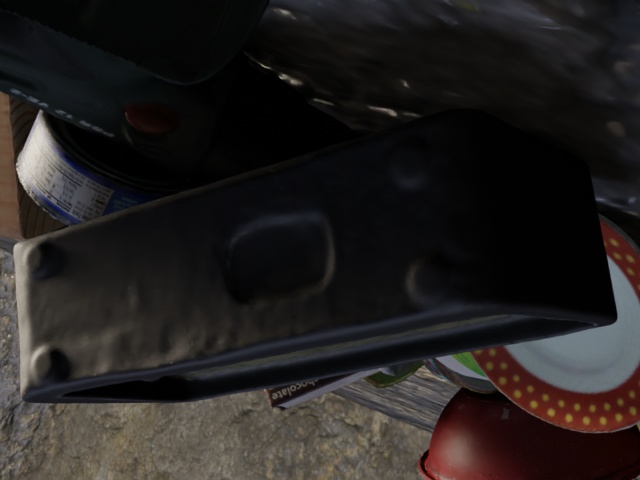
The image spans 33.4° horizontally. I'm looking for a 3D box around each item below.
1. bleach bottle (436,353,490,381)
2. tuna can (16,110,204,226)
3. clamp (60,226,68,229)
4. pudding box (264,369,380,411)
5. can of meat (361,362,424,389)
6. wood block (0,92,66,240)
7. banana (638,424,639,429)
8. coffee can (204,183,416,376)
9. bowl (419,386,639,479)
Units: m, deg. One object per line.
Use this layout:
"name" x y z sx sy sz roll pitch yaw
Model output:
"bleach bottle" 0.158 0.049 0.574 0.102 0.068 0.251 42 158 -33
"tuna can" -0.099 -0.036 0.515 0.086 0.034 0.086 25 -153 -13
"clamp" -0.107 0.028 0.688 0.210 0.036 0.164 28 176 25
"pudding box" 0.006 0.050 0.702 0.090 0.113 0.039 68 -171 19
"can of meat" 0.033 0.053 0.779 0.102 0.057 0.084 41 -161 -57
"wood block" -0.224 -0.063 0.599 0.206 0.091 0.090 7 -161 24
"banana" 0.186 0.107 0.809 0.198 0.070 0.037 27 -145 16
"coffee can" -0.004 0.001 0.579 0.140 0.103 0.102 20 169 22
"bowl" 0.146 0.125 0.736 0.162 0.055 0.162 -7 -173 1
